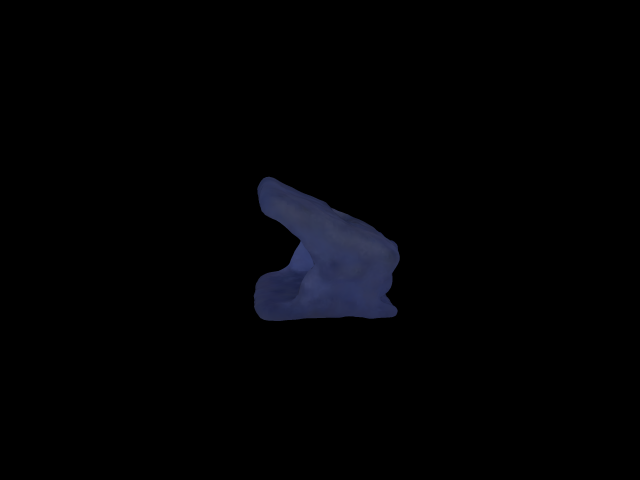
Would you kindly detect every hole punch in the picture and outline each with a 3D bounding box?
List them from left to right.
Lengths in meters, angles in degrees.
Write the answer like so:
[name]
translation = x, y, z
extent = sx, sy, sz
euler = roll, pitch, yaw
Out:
[hole punch]
translation = 0.004, 0.001, 0.400
extent = 0.101, 0.091, 0.108
euler = -1, 11, -7
